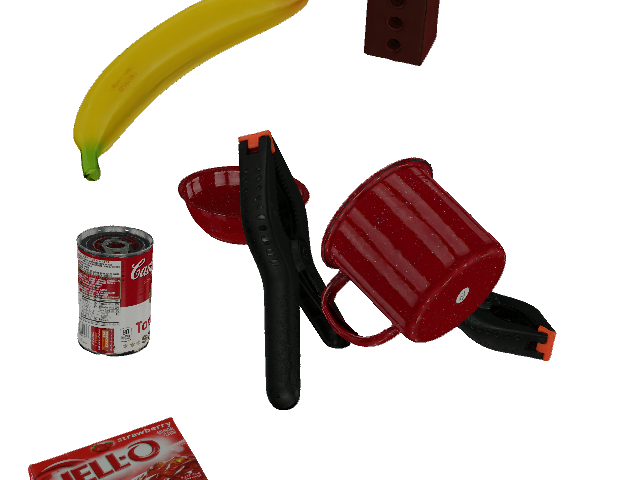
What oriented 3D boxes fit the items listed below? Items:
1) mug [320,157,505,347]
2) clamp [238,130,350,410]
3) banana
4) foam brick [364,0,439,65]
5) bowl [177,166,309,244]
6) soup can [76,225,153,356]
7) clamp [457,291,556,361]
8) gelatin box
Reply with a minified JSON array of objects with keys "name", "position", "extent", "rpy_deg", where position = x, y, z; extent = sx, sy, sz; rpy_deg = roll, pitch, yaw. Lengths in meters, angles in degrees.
[{"name":"mug","position":[0.052,0.017,0.667],"extent":[0.082,0.117,0.093],"rpy_deg":[47,1,26]},{"name":"clamp","position":[-0.024,0.017,0.859],"extent":[0.036,0.210,0.164],"rpy_deg":[-11,2,18]},{"name":"banana","position":[-0.096,-0.115,0.708],"extent":[0.070,0.197,0.037],"rpy_deg":[38,-16,26]},{"name":"foam brick","position":[0.070,-0.195,0.895],"extent":[0.053,0.078,0.051],"rpy_deg":[15,47,14]},{"name":"bowl","position":[-0.096,-0.038,1.317],"extent":[0.162,0.055,0.162],"rpy_deg":[4,25,-2]},{"name":"soup can","position":[-0.188,0.046,0.972],"extent":[0.068,0.102,0.068],"rpy_deg":[5,21,-2]},{"name":"clamp","position":[0.156,0.064,1.031],"extent":[0.172,0.039,0.120],"rpy_deg":[24,36,29]},{"name":"gelatin box","position":[-0.112,0.141,0.598],"extent":[0.089,0.030,0.073],"rpy_deg":[-16,28,-20]}]
